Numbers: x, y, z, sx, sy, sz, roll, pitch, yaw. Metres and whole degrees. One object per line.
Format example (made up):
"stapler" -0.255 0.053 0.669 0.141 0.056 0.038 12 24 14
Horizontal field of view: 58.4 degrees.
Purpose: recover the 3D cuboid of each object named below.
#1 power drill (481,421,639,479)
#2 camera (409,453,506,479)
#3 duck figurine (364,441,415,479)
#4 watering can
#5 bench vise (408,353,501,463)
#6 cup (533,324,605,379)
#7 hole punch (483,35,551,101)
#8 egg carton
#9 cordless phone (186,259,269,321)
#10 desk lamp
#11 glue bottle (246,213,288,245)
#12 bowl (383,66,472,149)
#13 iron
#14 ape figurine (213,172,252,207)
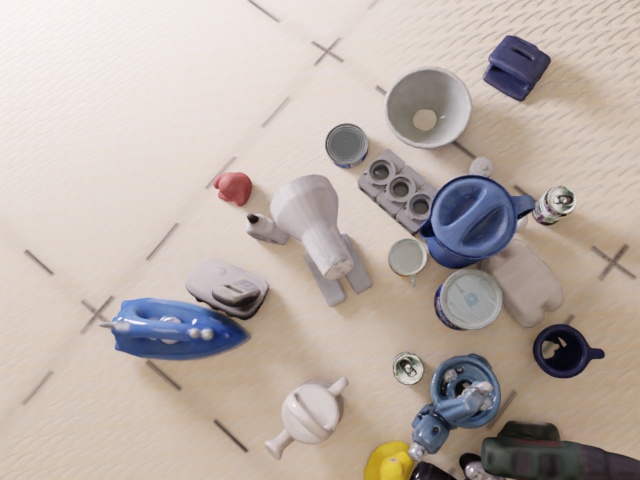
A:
"power drill" 0.373 0.349 0.931 0.229 0.208 0.076 0 80 6
"camera" 0.229 0.432 0.987 0.136 0.101 0.143 30 85 10
"duck figurine" 0.122 0.408 1.010 0.104 0.086 0.077 -42 79 -2
"watering can" -0.019 0.306 0.986 0.100 0.194 0.173 24 84 10
"bench vise" 0.232 0.288 0.950 0.121 0.220 0.207 20 83 9
"cup" 0.427 0.196 1.009 0.117 0.095 0.092 2 81 6
"hole punch" 0.381 -0.343 1.105 0.108 0.091 0.101 33 85 10
"egg carton" 0.370 0.077 1.047 0.107 0.069 0.150 -37 79 -1
"cordless phone" -0.181 0.085 1.044 0.147 0.185 0.094 20 83 9
"desk lamp" 0.009 0.004 1.023 0.118 0.213 0.203 -29 79 1
"glue bottle" -0.108 -0.026 1.061 0.078 0.173 0.037 15 82 8
"bowl" 0.208 -0.247 1.115 0.167 0.075 0.167 -1 80 6
"iron" -0.268 0.168 1.061 0.258 0.141 0.119 3 81 7
"ape figurine" -0.173 -0.104 1.122 0.076 0.092 0.078 -32 79 0
